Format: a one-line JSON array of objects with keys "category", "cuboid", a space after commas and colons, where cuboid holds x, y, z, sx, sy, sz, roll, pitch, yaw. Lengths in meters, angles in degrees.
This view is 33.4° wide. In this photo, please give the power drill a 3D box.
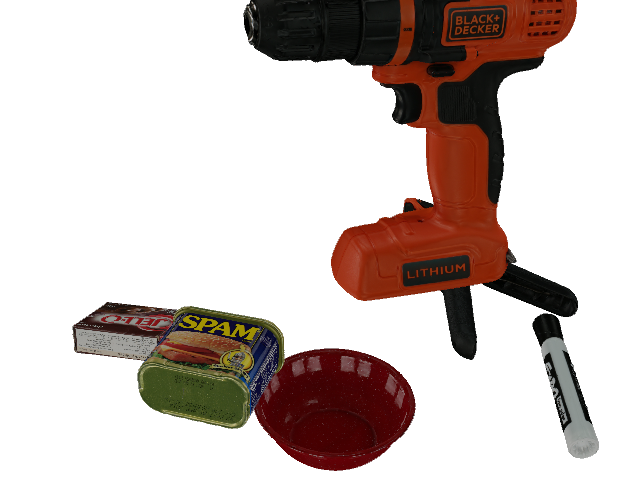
[{"category": "power drill", "cuboid": [0.047, -0.060, 0.596, 0.184, 0.188, 0.057, -6, 30, -15]}]

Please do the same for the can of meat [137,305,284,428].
[{"category": "can of meat", "cuboid": [-0.091, 0.105, 0.888, 0.102, 0.057, 0.083, 9, 31, 14]}]

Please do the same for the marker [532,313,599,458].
[{"category": "marker", "cuboid": [0.158, 0.090, 0.697, 0.020, 0.020, 0.121, 0, 37, -2]}]

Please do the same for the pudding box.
[{"category": "pudding box", "cuboid": [-0.225, 0.109, 1.274, 0.114, 0.039, 0.090, 3, 15, 16]}]

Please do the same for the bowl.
[{"category": "bowl", "cuboid": [0.014, 0.179, 1.073, 0.162, 0.055, 0.162, 0, 33, 0]}]

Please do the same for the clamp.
[{"category": "clamp", "cuboid": [0.131, 0.023, 0.892, 0.120, 0.039, 0.171, -8, 47, -25]}]
